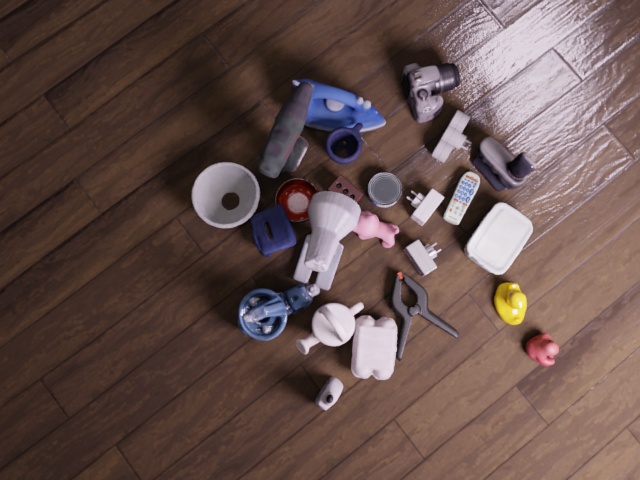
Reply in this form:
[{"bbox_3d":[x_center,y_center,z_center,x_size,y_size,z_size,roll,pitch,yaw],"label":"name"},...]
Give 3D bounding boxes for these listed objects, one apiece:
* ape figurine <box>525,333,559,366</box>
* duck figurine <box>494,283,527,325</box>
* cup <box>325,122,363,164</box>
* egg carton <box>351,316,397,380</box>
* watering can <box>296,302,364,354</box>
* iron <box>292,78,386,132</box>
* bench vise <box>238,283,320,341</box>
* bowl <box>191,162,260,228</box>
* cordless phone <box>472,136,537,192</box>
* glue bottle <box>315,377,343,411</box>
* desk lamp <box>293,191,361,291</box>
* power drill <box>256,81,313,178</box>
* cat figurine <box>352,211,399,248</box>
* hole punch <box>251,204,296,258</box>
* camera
[{"bbox_3d":[0.539,0.261,1.369,0.076,0.092,0.078,14,82,2],"label":"ape figurine"},{"bbox_3d":[0.471,0.153,1.387,0.077,0.086,0.104,-7,82,-1],"label":"duck figurine"},{"bbox_3d":[0.066,-0.238,1.439,0.091,0.095,0.118,37,83,5],"label":"cup"},{"bbox_3d":[0.131,0.259,1.379,0.107,0.069,0.150,4,82,1],"label":"egg carton"},{"bbox_3d":[0.026,0.202,1.324,0.101,0.194,0.173,33,83,5],"label":"watering can"},{"bbox_3d":[0.045,-0.344,1.432,0.258,0.141,0.119,12,82,2],"label":"iron"},{"bbox_3d":[-0.107,0.146,1.319,0.207,0.220,0.121,-44,84,-6],"label":"bench vise"},{"bbox_3d":[-0.230,-0.106,1.429,0.167,0.075,0.167,0,82,0],"label":"bowl"},{"bbox_3d":[0.455,-0.201,1.390,0.094,0.185,0.147,-44,84,-6],"label":"cordless phone"},{"bbox_3d":[0.021,0.358,1.311,0.037,0.173,0.078,37,83,6],"label":"glue bottle"},{"bbox_3d":[0.012,0.005,1.343,0.118,0.213,0.203,17,82,3],"label":"desk lamp"},{"bbox_3d":[-0.077,-0.248,1.383,0.075,0.208,0.230,25,82,4],"label":"power drill"},{"bbox_3d":[0.132,-0.033,1.398,0.127,0.118,0.067,15,82,2],"label":"cat figurine"},{"bbox_3d":[-0.116,-0.022,1.409,0.101,0.091,0.108,-20,82,-3],"label":"hole punch"},{"bbox_3d":[0.290,-0.393,1.460,0.137,0.101,0.143,-17,82,-2],"label":"camera"}]
